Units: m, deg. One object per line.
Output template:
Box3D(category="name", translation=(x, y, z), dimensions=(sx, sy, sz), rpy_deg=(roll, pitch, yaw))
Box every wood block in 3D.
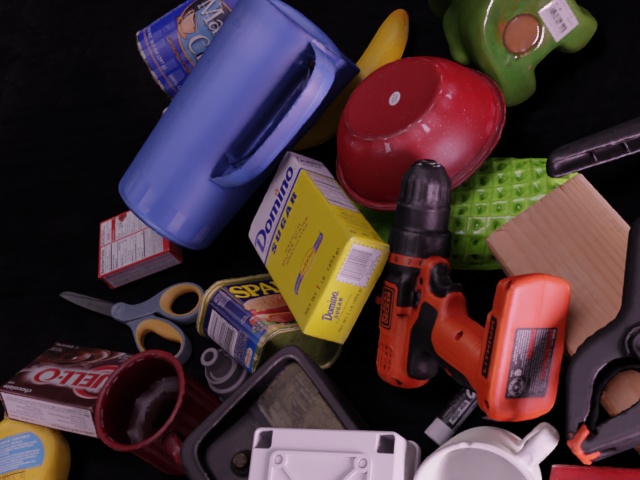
Box3D(category="wood block", translation=(0.216, 0.061, 0.765), dimensions=(0.091, 0.090, 0.206), rpy_deg=(-35, 47, 6))

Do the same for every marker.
Box3D(category="marker", translation=(0.127, 0.110, 0.836), dimensions=(0.121, 0.020, 0.020), rpy_deg=(-49, 47, -6))

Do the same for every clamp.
Box3D(category="clamp", translation=(0.290, -0.093, 0.844), dimensions=(0.165, 0.036, 0.210), rpy_deg=(25, 69, 25))
Box3D(category="clamp", translation=(0.206, 0.062, 0.681), dimensions=(0.171, 0.039, 0.120), rpy_deg=(-44, 45, -2))

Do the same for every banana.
Box3D(category="banana", translation=(0.028, -0.154, 1.071), dimensions=(0.198, 0.037, 0.070), rpy_deg=(-44, 49, -1))

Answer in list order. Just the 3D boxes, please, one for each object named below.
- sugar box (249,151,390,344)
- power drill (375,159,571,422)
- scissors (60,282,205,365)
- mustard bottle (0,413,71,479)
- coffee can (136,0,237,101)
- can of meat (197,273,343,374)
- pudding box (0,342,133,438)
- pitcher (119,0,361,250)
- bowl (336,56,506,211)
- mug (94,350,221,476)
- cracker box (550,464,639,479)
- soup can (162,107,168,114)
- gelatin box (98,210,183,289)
Box3D(category="sugar box", translation=(-0.006, 0.001, 0.906), dimensions=(0.093, 0.048, 0.176), rpy_deg=(-64, 31, 17))
Box3D(category="power drill", translation=(0.106, 0.041, 0.791), dimensions=(0.188, 0.057, 0.184), rpy_deg=(-153, 65, -63))
Box3D(category="scissors", translation=(-0.182, 0.061, 1.073), dimensions=(0.202, 0.016, 0.096), rpy_deg=(31, 78, 42))
Box3D(category="mustard bottle", translation=(-0.278, 0.225, 0.991), dimensions=(0.096, 0.058, 0.191), rpy_deg=(-22, 50, 18))
Box3D(category="coffee can", translation=(-0.114, -0.220, 1.165), dimensions=(0.140, 0.102, 0.103), rpy_deg=(-30, 48, 12))
Box3D(category="can of meat", translation=(-0.040, 0.074, 0.916), dimensions=(0.084, 0.101, 0.057), rpy_deg=(35, 120, 40))
Box3D(category="pudding box", translation=(-0.227, 0.138, 0.996), dimensions=(0.114, 0.039, 0.089), rpy_deg=(4, 26, 27))
Box3D(category="pitcher", translation=(-0.080, -0.108, 1.011), dimensions=(0.145, 0.149, 0.243), rpy_deg=(40, 101, 13))
Box3D(category="bowl", translation=(0.073, -0.104, 0.913), dimensions=(0.162, 0.055, 0.162), rpy_deg=(-20, 46, 22))
Box3D(category="mug", translation=(-0.129, 0.161, 0.923), dimensions=(0.093, 0.081, 0.117), rpy_deg=(-45, 46, -3))
Box3D(category="cracker box", translation=(0.243, 0.228, 0.645), dimensions=(0.214, 0.072, 0.164), rpy_deg=(-5, 55, 32))
Box3D(category="soup can", translation=(-0.107, -0.136, 1.126), dimensions=(0.102, 0.068, 0.068), rpy_deg=(-32, 47, 11))
Box3D(category="gelatin box", translation=(-0.186, 0.003, 1.106), dimensions=(0.089, 0.030, 0.073), rpy_deg=(-21, 51, 17))
